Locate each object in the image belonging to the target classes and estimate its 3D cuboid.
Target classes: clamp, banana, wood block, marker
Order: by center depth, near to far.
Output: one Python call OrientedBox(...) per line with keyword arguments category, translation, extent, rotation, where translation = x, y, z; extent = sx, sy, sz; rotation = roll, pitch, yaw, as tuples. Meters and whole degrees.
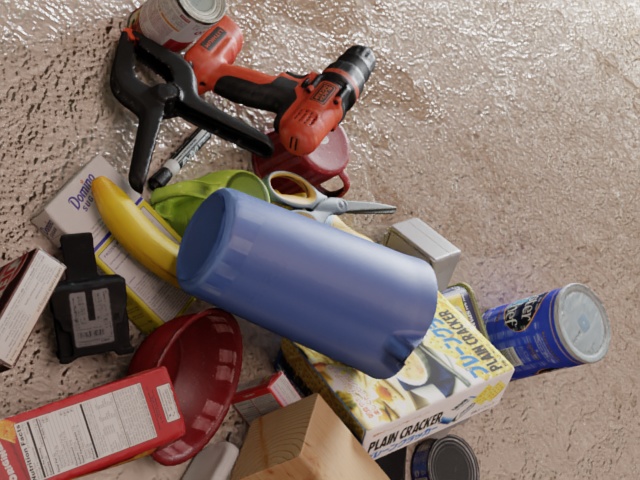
OrientedBox(category="wood block", translation=(0.015, 0.267, 1.068), extent=(0.206, 0.090, 0.090), rotation=(52, 30, -20))
OrientedBox(category="banana", translation=(-0.151, 0.009, 1.070), extent=(0.197, 0.037, 0.069), rotation=(31, 41, -26))
OrientedBox(category="clamp", translation=(-0.152, -0.145, 1.132), extent=(0.164, 0.036, 0.210), rotation=(-11, 58, -27))
OrientedBox(category="marker", translation=(-0.151, -0.093, 1.179), extent=(0.020, 0.020, 0.121), rotation=(49, 50, -15))

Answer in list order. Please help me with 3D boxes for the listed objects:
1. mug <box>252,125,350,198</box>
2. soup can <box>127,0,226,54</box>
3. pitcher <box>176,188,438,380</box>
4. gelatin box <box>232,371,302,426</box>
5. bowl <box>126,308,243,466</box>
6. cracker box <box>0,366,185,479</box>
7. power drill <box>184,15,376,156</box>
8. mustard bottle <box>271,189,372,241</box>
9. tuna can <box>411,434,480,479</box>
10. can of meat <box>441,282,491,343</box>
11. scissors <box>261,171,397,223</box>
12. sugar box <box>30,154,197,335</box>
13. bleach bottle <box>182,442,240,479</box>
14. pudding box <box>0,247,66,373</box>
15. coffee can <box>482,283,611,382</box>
OrientedBox(category="mug", translation=(-0.012, -0.093, 1.251), extent=(0.117, 0.082, 0.093), rotation=(48, 51, -16))
OrientedBox(category="soup can", translation=(-0.157, -0.247, 1.174), extent=(0.068, 0.102, 0.068), rotation=(15, 65, -35))
OrientedBox(category="pitcher", translation=(-0.017, 0.036, 1.063), extent=(0.242, 0.149, 0.145), rotation=(24, 65, -26))
OrientedBox(category="gelatin box", translation=(-0.044, 0.186, 1.130), extent=(0.089, 0.073, 0.030), rotation=(54, 49, -11))
OrientedBox(category="bowl", translation=(-0.142, 0.137, 1.050), extent=(0.161, 0.055, 0.162), rotation=(-39, 138, -48))
OrientedBox(category="cracker box", translation=(-0.245, 0.182, 0.905), extent=(0.213, 0.164, 0.072), rotation=(-15, 82, -42))
OrientedBox(category="power drill", translation=(-0.047, -0.189, 1.209), extent=(0.188, 0.057, 0.184), rotation=(24, 49, 14))
OrientedBox(category="mustard bottle", translation=(-0.008, 0.002, 1.235), extent=(0.191, 0.058, 0.096), rotation=(39, 53, -23))
OrientedBox(category="tuna can", translation=(0.150, 0.279, 1.283), extent=(0.086, 0.034, 0.086), rotation=(15, 65, -35))
OrientedBox(category="can of meat", translation=(0.156, 0.112, 1.333), extent=(0.083, 0.058, 0.102), rotation=(-13, 83, -40))
OrientedBox(category="scissors", translation=(0.016, -0.022, 1.214), extent=(0.201, 0.016, 0.096), rotation=(19, 59, -35))
OrientedBox(category="sugar box", translation=(-0.198, 0.008, 1.087), extent=(0.176, 0.048, 0.093), rotation=(46, 53, -13))
OrientedBox(category="bleach bottle", translation=(-0.042, 0.322, 1.092), extent=(0.250, 0.068, 0.102), rotation=(46, 49, -21))
OrientedBox(category="pudding box", translation=(-0.284, 0.068, 0.963), extent=(0.039, 0.090, 0.113), rotation=(36, 55, -26))
OrientedBox(category="coffee can", translation=(0.287, 0.122, 1.380), extent=(0.102, 0.141, 0.103), rotation=(15, 65, -35))
